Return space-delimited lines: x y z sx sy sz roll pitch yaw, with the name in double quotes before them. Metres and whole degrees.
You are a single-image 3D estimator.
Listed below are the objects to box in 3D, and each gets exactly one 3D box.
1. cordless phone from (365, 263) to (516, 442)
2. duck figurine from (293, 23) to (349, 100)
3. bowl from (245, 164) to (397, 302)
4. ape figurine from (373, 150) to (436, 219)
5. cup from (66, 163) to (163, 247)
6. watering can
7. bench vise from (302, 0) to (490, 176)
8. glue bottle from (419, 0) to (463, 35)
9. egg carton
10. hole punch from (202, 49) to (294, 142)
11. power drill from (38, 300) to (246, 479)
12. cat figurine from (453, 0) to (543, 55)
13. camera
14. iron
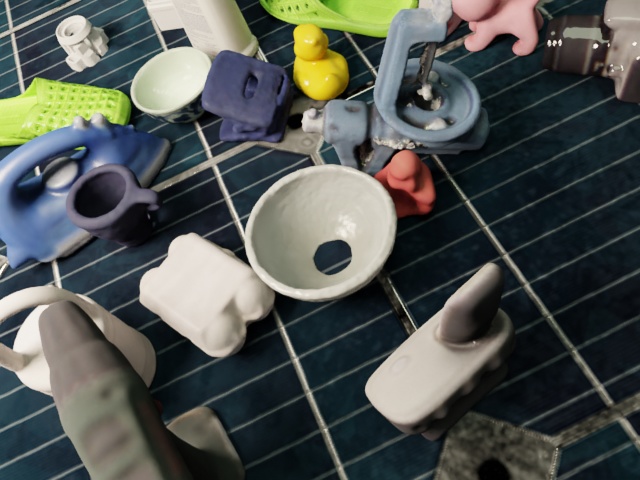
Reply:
"cordless phone" 0.103 0.093 0.501 0.148 0.185 0.094 -43 60 -11
"duck figurine" -0.006 -0.249 0.778 0.077 0.086 0.104 -27 59 -2
"bowl" 0.006 0.002 0.641 0.167 0.075 0.167 -6 60 11
"ape figurine" 0.096 -0.067 0.647 0.077 0.092 0.076 35 74 28
"cup" -0.236 -0.034 0.709 0.117 0.095 0.091 0 61 14
"watering can" -0.248 0.110 0.573 0.172 0.194 0.101 28 71 26
"bench vise" 0.082 -0.152 0.623 0.207 0.220 0.121 -23 58 1
"glue bottle" 0.156 -0.342 0.739 0.037 0.173 0.078 32 73 27
"egg carton" -0.127 0.060 0.644 0.150 0.069 0.107 29 71 26
"hole punch" -0.093 -0.195 0.766 0.101 0.091 0.109 3 62 16
"power drill" -0.148 0.175 0.503 0.075 0.209 0.229 -35 59 -7
"cat figurine" 0.222 -0.304 0.734 0.127 0.118 0.067 8 64 18
"camera" 0.344 -0.251 0.684 0.136 0.101 0.143 10 64 19
"iron" -0.324 -0.089 0.734 0.258 0.142 0.118 -40 60 -10
